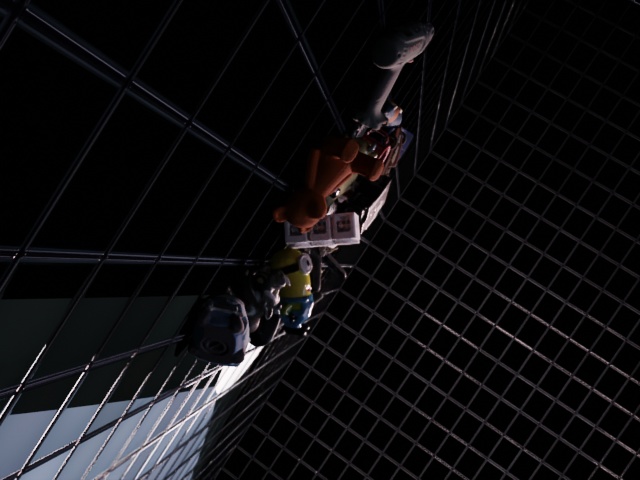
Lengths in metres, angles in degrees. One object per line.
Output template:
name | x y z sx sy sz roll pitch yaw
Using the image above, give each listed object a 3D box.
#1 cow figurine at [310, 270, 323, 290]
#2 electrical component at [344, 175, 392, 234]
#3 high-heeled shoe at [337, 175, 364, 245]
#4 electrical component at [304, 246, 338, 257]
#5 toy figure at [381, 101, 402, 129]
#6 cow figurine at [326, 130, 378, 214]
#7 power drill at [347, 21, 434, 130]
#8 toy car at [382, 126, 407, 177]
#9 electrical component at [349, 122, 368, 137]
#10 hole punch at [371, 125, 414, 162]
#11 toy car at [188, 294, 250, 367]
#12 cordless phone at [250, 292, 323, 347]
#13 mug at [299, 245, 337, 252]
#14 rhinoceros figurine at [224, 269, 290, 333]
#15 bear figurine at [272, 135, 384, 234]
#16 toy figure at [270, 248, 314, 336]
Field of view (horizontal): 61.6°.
cow figurine | -0.064 0.126 1.429 0.167 0.098 0.068 -49 140 -44
electrical component | 0.105 -0.082 1.243 0.115 0.058 0.134 -49 165 -27
high-heeled shoe | 0.068 -0.112 1.317 0.145 0.086 0.248 -29 131 -66
electrical component | -0.003 -0.004 1.239 0.102 0.078 0.045 -103 178 -48
toy figure | 0.162 -0.302 1.297 0.064 0.058 0.154 -64 165 8
cow figurine | 0.048 -0.152 1.152 0.195 0.085 0.127 -41 164 -42
power drill | 0.145 -0.326 1.058 0.207 0.086 0.232 -58 170 32
toy car | 0.169 -0.195 1.382 0.089 0.053 0.202 -28 147 -58
electrical component | 0.088 -0.250 1.197 0.094 0.021 0.063 -59 170 21
hole punch | 0.183 -0.264 1.447 0.142 0.092 0.116 -55 168 16
toy car | -0.183 0.156 1.005 0.103 0.109 0.161 -82 -178 -51
cordless phone | -0.089 0.166 1.238 0.184 0.088 0.146 -27 179 -25
mug | -0.010 -0.008 1.366 0.107 0.081 0.109 -35 134 -45
rhinoceros figurine | -0.131 0.121 1.068 0.073 0.112 0.190 -40 169 -50
bear figurine | 0.007 -0.096 1.014 0.120 0.132 0.195 31 88 -42
toy figure | -0.058 0.106 1.124 0.082 0.089 0.180 -156 -115 -73
